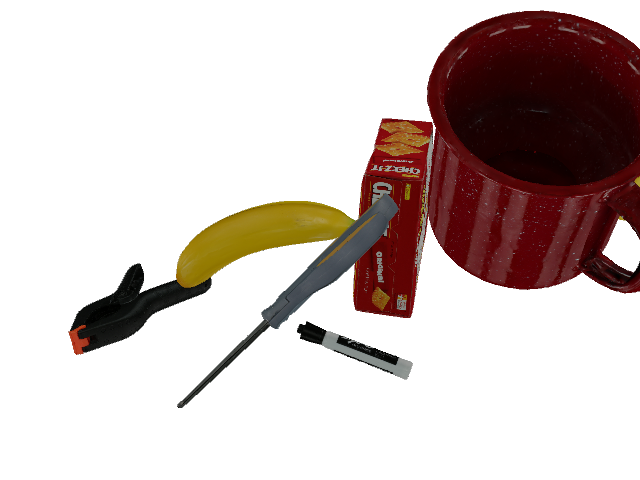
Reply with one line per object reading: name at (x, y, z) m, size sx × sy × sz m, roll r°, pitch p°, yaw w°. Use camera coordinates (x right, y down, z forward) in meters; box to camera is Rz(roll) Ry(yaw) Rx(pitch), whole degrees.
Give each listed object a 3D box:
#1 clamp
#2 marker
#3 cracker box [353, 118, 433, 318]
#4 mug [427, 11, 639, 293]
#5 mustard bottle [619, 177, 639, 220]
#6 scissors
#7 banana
clamp at (-0.201, 0.072, 1.171) m, size 0.120 × 0.039 × 0.171 m, roll -6°, pitch 25°, yaw 30°
marker at (0.034, 0.110, 1.077) m, size 0.121 × 0.020 × 0.020 m, roll 21°, pitch 2°, yaw 5°
cracker box at (0.085, -0.033, 1.225) m, size 0.072 × 0.164 × 0.213 m, roll 6°, pitch 23°, yaw 7°
mug at (0.095, -0.025, 0.436) m, size 0.093 × 0.117 × 0.081 m, roll -35°, pitch -27°, yaw -20°
mustard bottle at (0.197, -0.096, 0.842) m, size 0.096 × 0.058 × 0.192 m, roll -34°, pitch 52°, yaw -21°
scissors at (-0.020, 0.042, 0.696) m, size 0.201 × 0.016 × 0.096 m, roll -45°, pitch 4°, yaw -7°
banana at (-0.056, 0.002, 0.900) m, size 0.198 × 0.037 × 0.069 m, roll -13°, pitch -48°, yaw 28°
